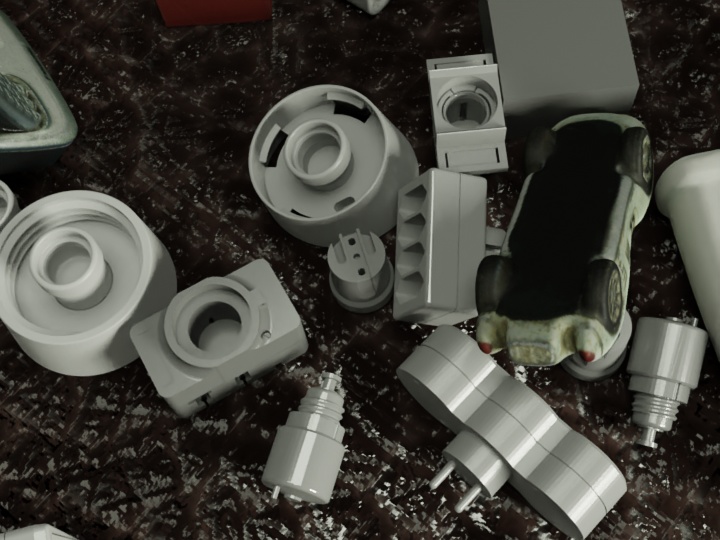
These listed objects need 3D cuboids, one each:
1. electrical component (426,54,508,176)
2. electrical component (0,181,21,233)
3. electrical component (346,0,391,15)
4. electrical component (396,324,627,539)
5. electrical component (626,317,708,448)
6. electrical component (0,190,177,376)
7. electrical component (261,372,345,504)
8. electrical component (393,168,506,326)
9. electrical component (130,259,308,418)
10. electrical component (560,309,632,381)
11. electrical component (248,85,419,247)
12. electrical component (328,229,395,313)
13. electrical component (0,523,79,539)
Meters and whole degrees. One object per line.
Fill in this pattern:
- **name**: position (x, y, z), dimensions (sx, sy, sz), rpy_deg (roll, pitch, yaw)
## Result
- **electrical component**: position (0.066, -0.090, 0.669), dimensions (0.042, 0.063, 0.081), rpy_deg (-4, 68, 1)
- **electrical component**: position (-0.229, -0.031, 0.673), dimensions (0.040, 0.046, 0.040), rpy_deg (-1, 68, 3)
- **electrical component**: position (0.011, -0.231, 0.735), dimensions (0.059, 0.053, 0.095), rpy_deg (34, 74, 16)
- **electrical component**: position (0.071, 0.101, 0.598), dimensions (0.138, 0.052, 0.074), rpy_deg (41, 76, 17)
- **electrical component**: position (0.172, 0.062, 0.614), dimensions (0.040, 0.040, 0.078), rpy_deg (14, 84, 9)
- **electrical component**: position (-0.170, 0.004, 0.648), dimensions (0.108, 0.060, 0.108), rpy_deg (-1, 68, 3)
- **electrical component**: position (-0.028, 0.096, 0.612), dimensions (0.040, 0.040, 0.078), rpy_deg (15, 69, 9)
- **electrical component**: position (0.065, -0.010, 0.644), dimensions (0.076, 0.047, 0.083), rpy_deg (9, 74, -22)
- **electrical component**: position (-0.082, 0.039, 0.630), dimensions (0.089, 0.055, 0.050), rpy_deg (-29, 69, -8)
- **electrical component**: position (0.136, 0.039, 0.622), dimensions (0.040, 0.046, 0.040), rpy_deg (-1, 68, 3)
- **electrical component**: position (-0.018, -0.065, 0.678), dimensions (0.099, 0.064, 0.099), rpy_deg (-5, 72, 15)
- **electrical component**: position (0.000, 0.000, 0.646), dimensions (0.040, 0.046, 0.040), rpy_deg (-2, 68, 5)
- **electrical component**: position (-0.171, 0.171, 0.560), dimensions (0.061, 0.096, 0.061), rpy_deg (-14, 68, -3)
